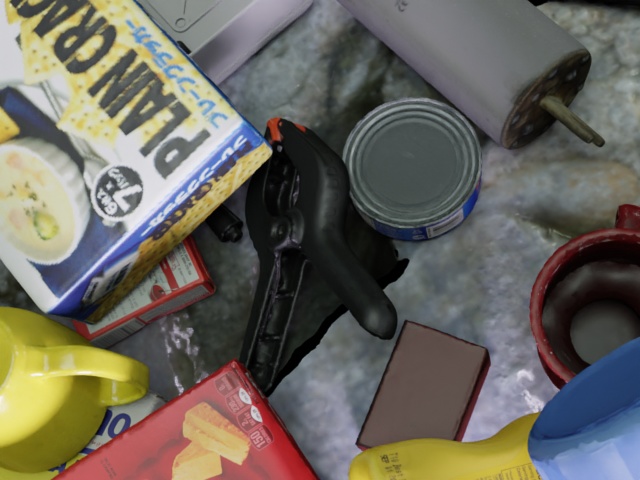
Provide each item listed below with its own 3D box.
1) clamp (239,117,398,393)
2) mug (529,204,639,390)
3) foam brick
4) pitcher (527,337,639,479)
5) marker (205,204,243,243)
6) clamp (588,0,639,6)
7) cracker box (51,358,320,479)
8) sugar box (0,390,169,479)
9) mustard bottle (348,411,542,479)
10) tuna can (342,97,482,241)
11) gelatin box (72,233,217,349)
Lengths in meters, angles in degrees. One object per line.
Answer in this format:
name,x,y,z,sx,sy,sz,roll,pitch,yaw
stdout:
clamp,-0.004,0.001,0.636,0.120,0.039,0.171,-15,69,37
mug,0.164,0.038,0.593,0.093,0.081,0.117,6,74,12
foam brick,0.060,0.093,0.610,0.051,0.053,0.078,20,77,16
pitcher,0.209,0.158,0.475,0.149,0.145,0.243,-35,91,10
marker,-0.092,-0.042,0.695,0.020,0.020,0.121,-43,70,-5
clamp,0.230,-0.162,0.668,0.164,0.036,0.210,-37,67,-1
cracker box,-0.088,0.188,0.566,0.213,0.072,0.164,-33,83,-11
sugar box,-0.168,0.157,0.633,0.093,0.048,0.176,21,79,16
mustard bottle,0.114,0.140,0.557,0.191,0.058,0.096,-8,76,-23
tuna can,0.058,-0.043,0.662,0.086,0.033,0.086,-3,72,9
gelatin box,-0.120,0.018,0.677,0.089,0.030,0.073,-27,69,0
